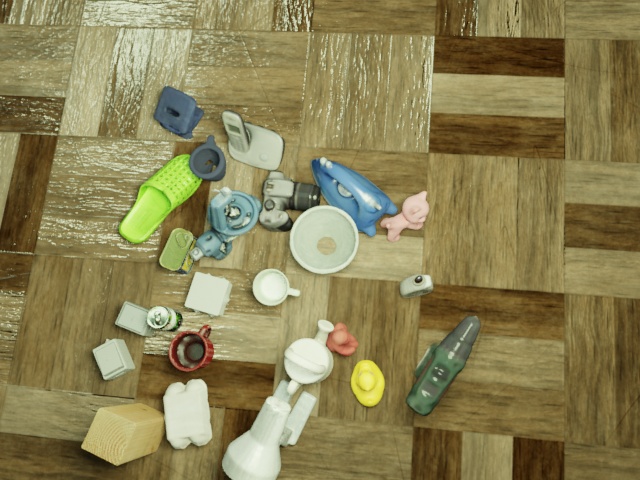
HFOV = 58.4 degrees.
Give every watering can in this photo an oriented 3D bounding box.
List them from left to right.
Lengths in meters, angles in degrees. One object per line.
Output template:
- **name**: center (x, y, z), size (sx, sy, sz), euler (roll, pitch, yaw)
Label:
- **watering can**: center (-0.027, 0.261, 1.274), size (0.101, 0.194, 0.173), euler (6, 78, 7)

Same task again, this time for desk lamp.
- **desk lamp**: center (-0.107, 0.414, 1.238), size (0.117, 0.213, 0.203), euler (25, 81, 11)

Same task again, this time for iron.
- **iron**: center (0.063, -0.131, 1.382), size (0.258, 0.141, 0.119), euler (42, 84, 13)

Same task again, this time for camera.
- **camera**: center (-0.072, -0.096, 1.408), size (0.136, 0.101, 0.143), euler (6, 78, 7)

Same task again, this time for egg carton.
- **egg carton**: center (-0.307, 0.405, 1.333), size (0.107, 0.069, 0.150), euler (-11, 76, 3)

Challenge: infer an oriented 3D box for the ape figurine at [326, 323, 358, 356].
- **ape figurine**: center (0.048, 0.230, 1.327), size (0.076, 0.092, 0.078), euler (-5, 77, 5)

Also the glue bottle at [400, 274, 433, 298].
- **glue bottle**: center (0.221, 0.099, 1.297), size (0.078, 0.173, 0.037), euler (-11, 76, 3)

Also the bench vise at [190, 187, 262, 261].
- **bench vise**: center (-0.224, -0.036, 1.348), size (0.121, 0.220, 0.207), euler (22, 80, 10)

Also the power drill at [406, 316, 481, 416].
- **power drill**: center (0.263, 0.269, 1.237), size (0.075, 0.208, 0.230), euler (32, 82, 12)

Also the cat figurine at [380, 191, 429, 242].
- **cat figurine**: center (0.208, -0.059, 1.363), size (0.128, 0.118, 0.067), euler (-31, 76, -2)

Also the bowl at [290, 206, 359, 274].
- **bowl**: center (0.013, 0.005, 1.390), size (0.167, 0.075, 0.167), euler (-1, 77, 5)

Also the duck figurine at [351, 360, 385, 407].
- **duck figurine**: center (0.108, 0.326, 1.302), size (0.077, 0.086, 0.104), euler (-8, 77, 4)

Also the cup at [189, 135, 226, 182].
- **cup**: center (-0.274, -0.198, 1.454), size (0.091, 0.095, 0.118), euler (3, 78, 7)

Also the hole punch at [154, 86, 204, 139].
- **hole punch**: center (-0.372, -0.332, 1.495), size (0.108, 0.091, 0.101), euler (28, 81, 11)

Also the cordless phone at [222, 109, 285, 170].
- **cordless phone**: center (-0.166, -0.252, 1.409), size (0.147, 0.185, 0.094), euler (16, 79, 9)
